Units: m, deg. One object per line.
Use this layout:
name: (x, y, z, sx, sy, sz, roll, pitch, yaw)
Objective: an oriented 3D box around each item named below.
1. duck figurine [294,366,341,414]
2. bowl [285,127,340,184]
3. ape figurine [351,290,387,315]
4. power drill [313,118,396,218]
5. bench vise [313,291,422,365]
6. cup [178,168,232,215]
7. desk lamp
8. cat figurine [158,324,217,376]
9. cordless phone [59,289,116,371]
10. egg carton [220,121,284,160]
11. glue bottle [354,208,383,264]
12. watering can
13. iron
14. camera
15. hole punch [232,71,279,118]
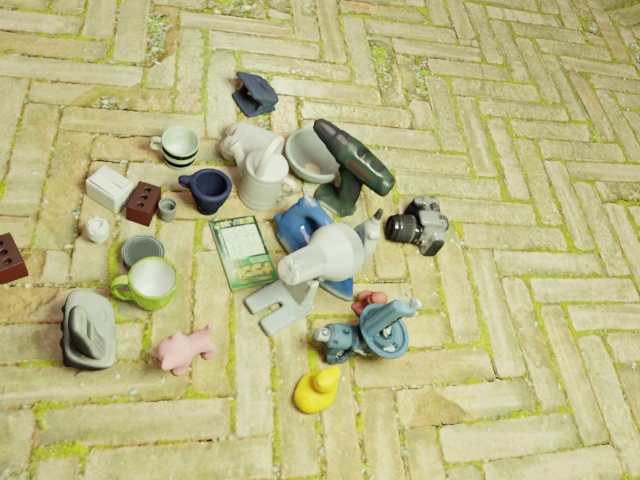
duck figurine: (0.000, 0.284, 1.112, 0.077, 0.086, 0.105, 45, 56, 14)
bowl: (-0.012, -0.199, 1.440, 0.168, 0.074, 0.167, 9, 55, -12)
ape figurine: (0.118, 0.139, 1.244, 0.076, 0.092, 0.077, 4, 56, -15)
power drill: (0.058, -0.156, 1.351, 0.229, 0.208, 0.076, 33, 54, 5)
bench vise: (0.103, 0.184, 1.130, 0.208, 0.219, 0.121, -16, 63, -26)
cup: (-0.261, -0.102, 1.281, 0.118, 0.095, 0.091, 13, 54, -9)
desk lamp: (-0.029, 0.075, 1.164, 0.204, 0.213, 0.117, -29, 70, -31)
cat figurine: (-0.251, 0.198, 1.068, 0.128, 0.117, 0.067, -31, 71, -32)
cordless phone: (-0.412, 0.140, 1.012, 0.094, 0.185, 0.147, -4, 59, -20)
egg carton: (-0.166, -0.229, 1.413, 0.150, 0.069, 0.107, 18, 54, -6)
glue bottle: (0.110, -0.017, 1.296, 0.037, 0.173, 0.078, -8, 60, -22)
watering can: (-0.130, -0.163, 1.303, 0.173, 0.194, 0.101, 14, 54, -9)
iron: (0.012, 0.005, 1.269, 0.119, 0.141, 0.258, -28, 69, -31)
camera: (0.234, -0.045, 1.401, 0.137, 0.100, 0.143, 4, 56, -15)
hole punch: (-0.167, -0.394, 1.510, 0.101, 0.091, 0.108, -25, 68, -30)
